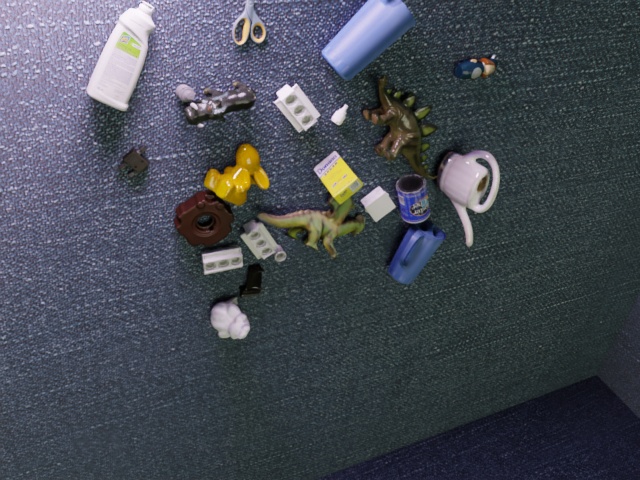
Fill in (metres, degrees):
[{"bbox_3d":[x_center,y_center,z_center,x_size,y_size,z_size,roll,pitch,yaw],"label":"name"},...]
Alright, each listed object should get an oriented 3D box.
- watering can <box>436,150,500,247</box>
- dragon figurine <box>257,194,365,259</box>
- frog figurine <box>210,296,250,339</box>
[{"bbox_3d":[0.495,-0.161,1.779,0.105,0.227,0.340,-18,133,-36],"label":"watering can"},{"bbox_3d":[0.005,-0.085,1.696,0.406,0.123,0.243,30,90,-41],"label":"dragon figurine"},{"bbox_3d":[-0.306,0.283,1.753,0.122,0.163,0.135,16,117,-32],"label":"frog figurine"}]
